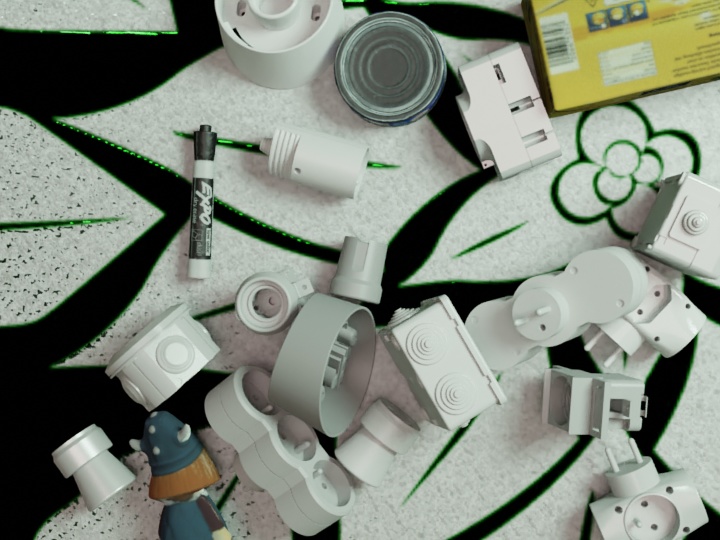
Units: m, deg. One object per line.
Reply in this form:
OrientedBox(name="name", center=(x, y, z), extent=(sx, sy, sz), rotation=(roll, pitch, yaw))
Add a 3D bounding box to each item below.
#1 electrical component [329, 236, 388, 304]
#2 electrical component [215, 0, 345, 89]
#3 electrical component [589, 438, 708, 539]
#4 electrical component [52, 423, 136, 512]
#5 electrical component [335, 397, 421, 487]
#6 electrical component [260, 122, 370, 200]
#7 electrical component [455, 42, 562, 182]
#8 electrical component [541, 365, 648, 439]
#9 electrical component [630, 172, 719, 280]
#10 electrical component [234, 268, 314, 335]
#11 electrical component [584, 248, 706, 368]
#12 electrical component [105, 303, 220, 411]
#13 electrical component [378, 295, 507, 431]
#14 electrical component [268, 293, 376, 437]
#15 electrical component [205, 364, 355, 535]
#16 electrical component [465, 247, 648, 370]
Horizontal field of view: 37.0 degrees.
OrientedBox(name="electrical component", center=(0.000, 0.000, 0.829), extent=(0.040, 0.040, 0.046), rotation=(12, 87, 5))
OrientedBox(name="electrical component", center=(-0.062, -0.197, 0.826), extent=(0.099, 0.064, 0.099), rotation=(-1, 78, 4))
OrientedBox(name="electrical component", center=(0.211, 0.167, 0.812), extent=(0.077, 0.044, 0.079), rotation=(-23, 90, 6))
OrientedBox(name="electrical component", center=(-0.211, 0.156, 0.851), extent=(0.045, 0.045, 0.055), rotation=(-36, 88, 5))
OrientedBox(name="electrical component", center=(0.014, 0.132, 0.829), extent=(0.045, 0.045, 0.055), rotation=(38, 95, 3))
OrientedBox(name="electrical component", center=(-0.037, -0.086, 0.826), extent=(0.081, 0.043, 0.043), rotation=(16, 94, 4))
OrientedBox(name="electrical component", center=(0.108, -0.116, 0.808), extent=(0.056, 0.050, 0.089), rotation=(-22, 90, 5))
OrientedBox(name="electrical component", center=(0.175, 0.098, 0.802), extent=(0.064, 0.081, 0.042), rotation=(4, 93, -17))
OrientedBox(name="electrical component", center=(0.243, -0.030, 0.776), extent=(0.061, 0.096, 0.061), rotation=(25, 94, 4))
OrientedBox(name="electrical component", center=(-0.069, 0.025, 0.827), extent=(0.066, 0.055, 0.048), rotation=(-23, 90, 6))
OrientedBox(name="electrical component", center=(0.204, 0.038, 0.809), extent=(0.077, 0.043, 0.079), rotation=(43, 95, 3))
OrientedBox(name="electrical component", center=(-0.151, 0.067, 0.825), extent=(0.080, 0.080, 0.051), rotation=(-41, 94, 5))
OrientedBox(name="electrical component", center=(0.057, 0.070, 0.797), extent=(0.048, 0.100, 0.099), rotation=(-30, 89, -7))
OrientedBox(name="electrical component", center=(-0.026, 0.069, 0.806), extent=(0.064, 0.099, 0.099), rotation=(23, 94, 10))
OrientedBox(name="electrical component", center=(-0.073, 0.147, 0.835), extent=(0.074, 0.052, 0.138), rotation=(-39, 88, 30))
OrientedBox(name="electrical component", center=(0.134, 0.030, 0.775), extent=(0.138, 0.074, 0.052), rotation=(-29, 80, 30))
